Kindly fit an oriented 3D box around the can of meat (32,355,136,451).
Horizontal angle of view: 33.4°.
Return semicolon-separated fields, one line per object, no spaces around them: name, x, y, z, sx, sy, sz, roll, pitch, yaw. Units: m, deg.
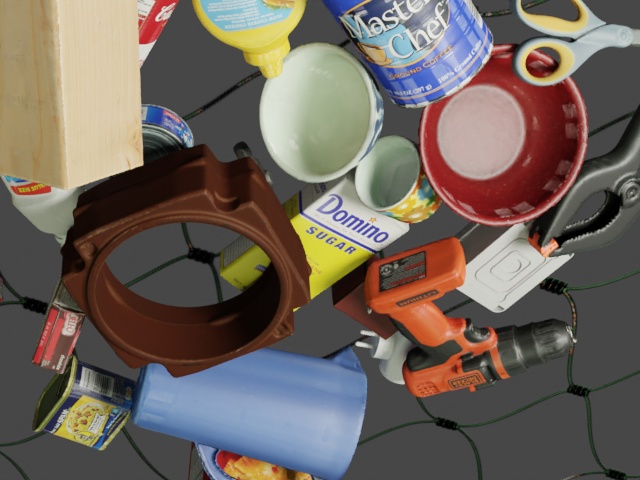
can of meat;-0.266;0.187;1.213;0.083;0.057;0.102;25;126;-23

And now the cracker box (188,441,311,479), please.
cracker box;-0.066;0.304;1.213;0.164;0.213;0.072;18;128;-16

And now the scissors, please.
scissors;0.251;-0.163;0.937;0.201;0.016;0.096;19;95;-16

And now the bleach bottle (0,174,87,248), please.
bleach bottle;-0.256;-0.091;0.967;0.103;0.068;0.251;6;134;21

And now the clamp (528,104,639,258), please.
clamp;0.293;-0.049;1.010;0.210;0.036;0.164;-42;123;5

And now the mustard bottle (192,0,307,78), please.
mustard bottle;-0.061;-0.217;0.876;0.096;0.058;0.191;-11;129;7

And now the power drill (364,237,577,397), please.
power drill;0.141;0.080;1.058;0.185;0.057;0.187;-20;131;20

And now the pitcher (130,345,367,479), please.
pitcher;-0.080;0.185;1.164;0.242;0.149;0.145;14;130;-9

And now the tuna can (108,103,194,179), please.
tuna can;-0.162;-0.083;1.002;0.086;0.033;0.086;-1;130;-1

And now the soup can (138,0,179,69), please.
soup can;-0.166;-0.187;0.893;0.068;0.068;0.102;24;126;-20

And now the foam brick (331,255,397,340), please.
foam brick;0.057;0.056;1.115;0.078;0.051;0.053;35;120;-27

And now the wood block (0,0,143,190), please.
wood block;-0.202;-0.155;0.827;0.090;0.090;0.206;13;113;29

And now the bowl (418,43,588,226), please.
bowl;0.156;-0.095;0.962;0.162;0.055;0.162;-2;100;-14

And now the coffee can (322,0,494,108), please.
coffee can;0.065;-0.193;0.872;0.103;0.103;0.140;-27;126;19

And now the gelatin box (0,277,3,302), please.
gelatin box;-0.374;0.041;1.083;0.073;0.030;0.089;-11;153;6

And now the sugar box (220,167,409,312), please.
sugar box;-0.007;0.001;1.071;0.176;0.048;0.093;-36;122;26

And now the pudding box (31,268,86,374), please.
pudding box;-0.250;0.063;1.071;0.039;0.113;0.090;20;127;-14
